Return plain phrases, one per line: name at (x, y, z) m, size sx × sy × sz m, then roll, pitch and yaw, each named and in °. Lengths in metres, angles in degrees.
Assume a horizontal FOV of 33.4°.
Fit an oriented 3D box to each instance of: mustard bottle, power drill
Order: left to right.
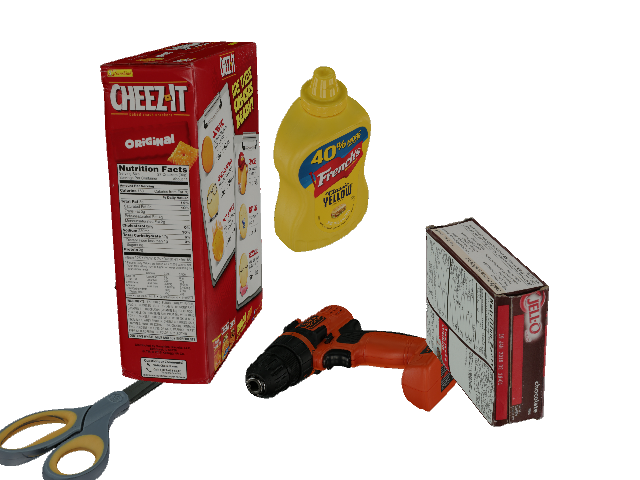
mustard bottle at (0.002, -0.079, 0.974) m, size 0.096 × 0.192 × 0.058 m, roll -28°, pitch 54°, yaw -23°
power drill at (0.038, 0.123, 1.090) m, size 0.188 × 0.057 × 0.184 m, roll 8°, pitch 23°, yaw 28°

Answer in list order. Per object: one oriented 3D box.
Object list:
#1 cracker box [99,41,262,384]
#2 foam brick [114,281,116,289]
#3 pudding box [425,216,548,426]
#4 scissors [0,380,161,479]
cracker box at (-0.093, -0.027, 0.757) m, size 0.072 × 0.214 × 0.164 m, roll 1°, pitch 15°, yaw 10°
foam brick at (-0.171, 0.029, 1.123) m, size 0.078 × 0.051 × 0.053 m, roll 17°, pitch 29°, yaw -4°
pudding box at (0.101, 0.048, 0.664) m, size 0.039 × 0.090 × 0.114 m, roll -9°, pitch 25°, yaw -15°
scissors at (-0.159, 0.143, 0.850) m, size 0.201 × 0.016 × 0.096 m, roll -17°, pitch 36°, yaw -37°
